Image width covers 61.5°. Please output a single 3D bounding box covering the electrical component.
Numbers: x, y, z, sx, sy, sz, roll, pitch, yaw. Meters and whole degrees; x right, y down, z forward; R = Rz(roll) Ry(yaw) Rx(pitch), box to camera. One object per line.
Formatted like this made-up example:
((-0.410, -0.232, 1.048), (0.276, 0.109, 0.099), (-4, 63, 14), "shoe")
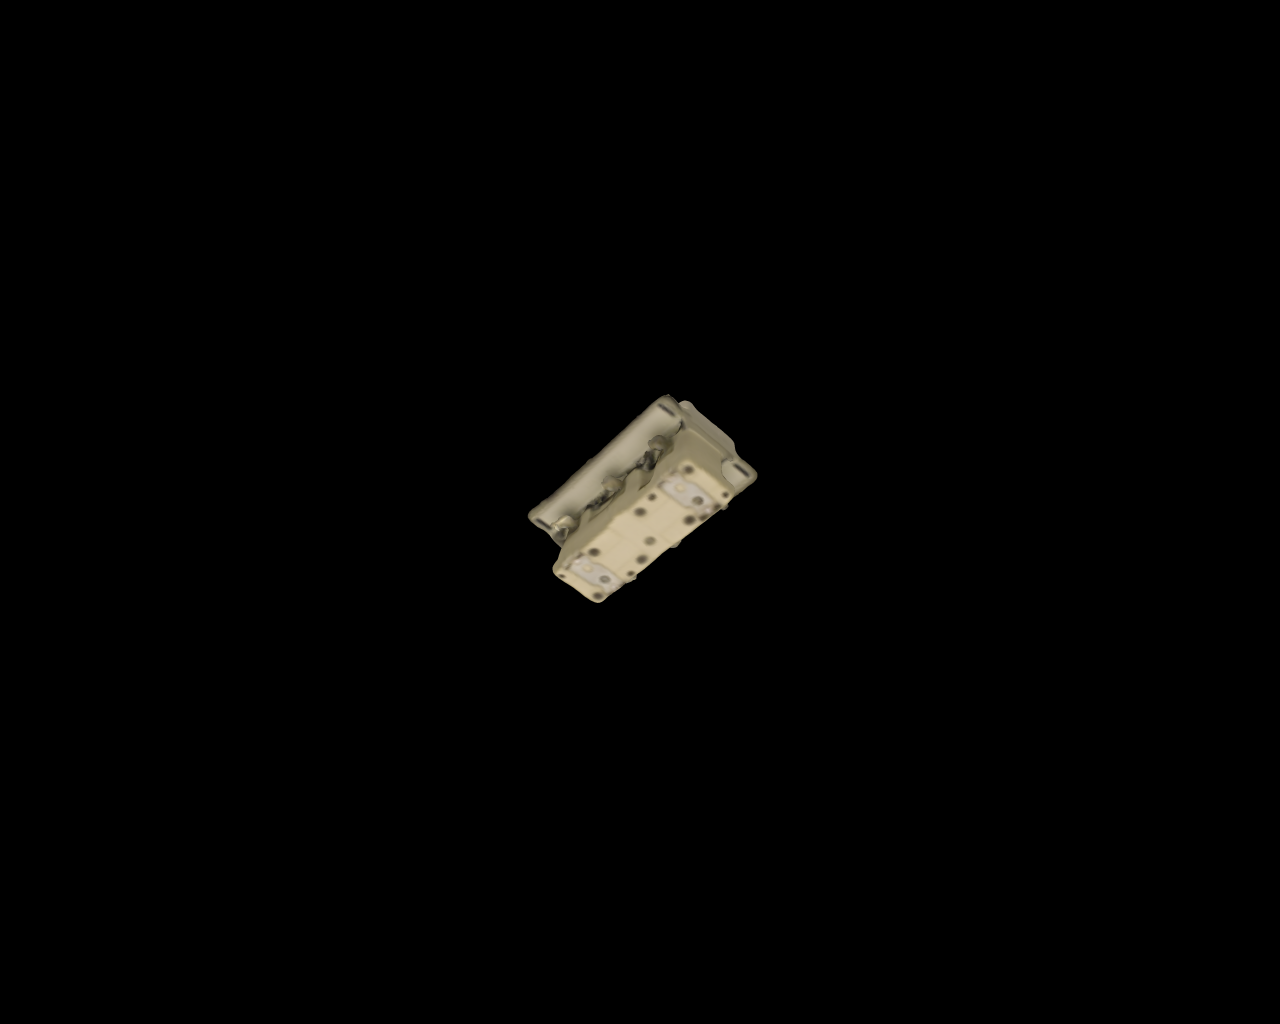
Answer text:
((0.001, -0.003, 0.650), (0.078, 0.063, 0.121), (39, -62, -25), "electrical component")
